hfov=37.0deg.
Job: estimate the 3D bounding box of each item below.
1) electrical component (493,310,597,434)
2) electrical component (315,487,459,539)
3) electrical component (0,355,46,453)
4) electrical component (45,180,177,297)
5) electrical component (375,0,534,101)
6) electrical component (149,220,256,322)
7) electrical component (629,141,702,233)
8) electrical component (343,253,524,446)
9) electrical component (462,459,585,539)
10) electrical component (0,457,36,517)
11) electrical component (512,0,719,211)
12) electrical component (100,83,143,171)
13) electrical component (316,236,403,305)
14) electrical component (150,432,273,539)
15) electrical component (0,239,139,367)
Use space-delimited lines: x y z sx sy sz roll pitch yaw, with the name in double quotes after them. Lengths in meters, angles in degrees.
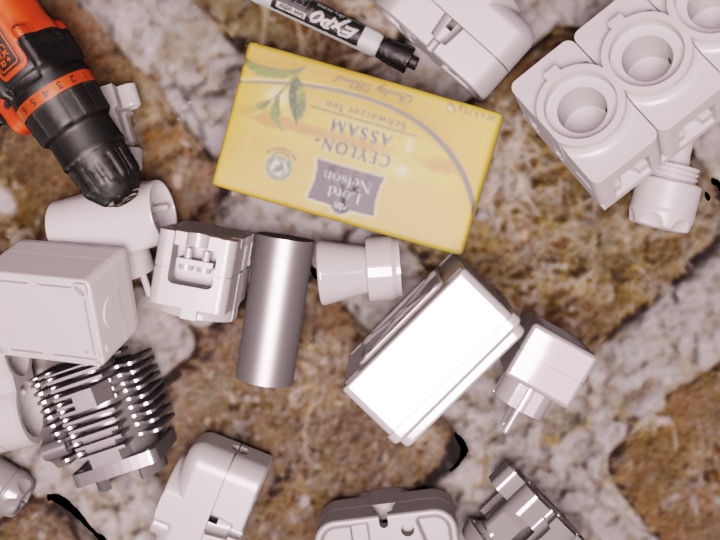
0.115 0.074 0.719 0.047 0.065 0.076 29 97 -1 "electrical component"
0.020 0.185 0.739 0.095 0.059 0.053 -8 96 4 "electrical component"
-0.272 0.061 0.744 0.074 0.052 0.138 -11 95 4 "electrical component"
-0.163 -0.016 0.734 0.077 0.044 0.079 -10 108 13 "electrical component"
0.065 -0.164 0.703 0.095 0.053 0.059 41 96 -2 "electrical component"
-0.103 0.001 0.710 0.050 0.089 0.055 11 96 2 "electrical component"
0.205 -0.058 0.713 0.043 0.043 0.062 13 95 1 "electrical component"
0.045 0.048 0.698 0.056 0.108 0.108 44 96 -4 "electrical component"
0.108 0.178 0.735 0.057 0.058 0.078 -44 92 3 "electrical component"
-0.264 0.147 0.762 0.061 0.035 0.035 31 97 2 "electrical component"
0.184 -0.125 0.681 0.150 0.062 0.089 -38 67 6 "electrical component"
-0.175 -0.090 0.727 0.066 0.048 0.055 -18 87 4 "electrical component"
0.000 0.000 0.728 0.055 0.045 0.045 -4 96 3 "electrical component"
-0.106 0.165 0.746 0.059 0.053 0.095 22 97 0 "electrical component"
-0.199 0.018 0.701 0.096 0.061 0.061 5 117 17 "electrical component"
